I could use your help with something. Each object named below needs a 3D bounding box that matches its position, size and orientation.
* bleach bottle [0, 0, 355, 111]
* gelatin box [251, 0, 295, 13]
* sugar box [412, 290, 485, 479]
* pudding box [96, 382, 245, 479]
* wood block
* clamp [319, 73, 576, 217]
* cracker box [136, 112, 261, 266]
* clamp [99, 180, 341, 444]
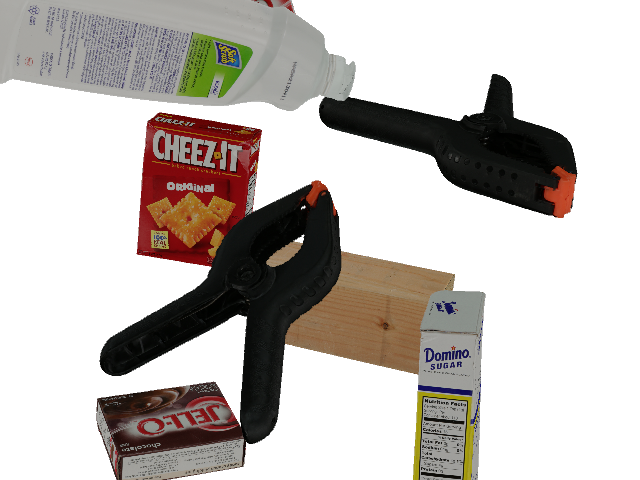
[{"bbox_3d":[-0.101,-0.134,0.749,0.250,0.068,0.103,12,-40,-12],"label":"bleach bottle"},{"bbox_3d":[-0.066,-0.196,0.961,0.089,0.073,0.030,-15,24,5],"label":"gelatin box"},{"bbox_3d":[0.090,0.131,0.759,0.048,0.176,0.093,1,14,11],"label":"sugar box"},{"bbox_3d":[-0.131,0.167,0.928,0.113,0.039,0.090,-7,26,-21],"label":"pudding box"},{"bbox_3d":[0.032,0.071,1.171,0.206,0.091,0.090,12,22,16],"label":"wood block"},{"bbox_3d":[0.101,-0.070,0.752,0.164,0.036,0.210,-8,29,-17],"label":"clamp"},{"bbox_3d":[-0.185,-0.072,1.613,0.164,0.214,0.072,10,20,6],"label":"cracker box"},{"bbox_3d":[-0.034,0.038,0.621,0.120,0.171,0.039,31,-22,29],"label":"clamp"}]
